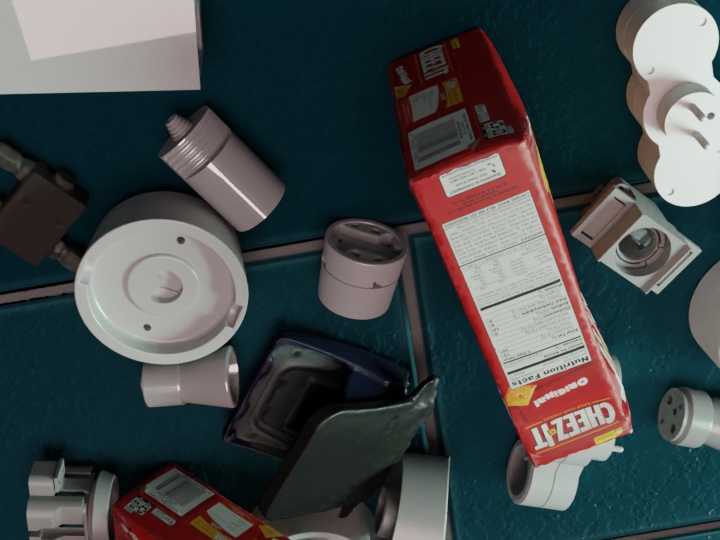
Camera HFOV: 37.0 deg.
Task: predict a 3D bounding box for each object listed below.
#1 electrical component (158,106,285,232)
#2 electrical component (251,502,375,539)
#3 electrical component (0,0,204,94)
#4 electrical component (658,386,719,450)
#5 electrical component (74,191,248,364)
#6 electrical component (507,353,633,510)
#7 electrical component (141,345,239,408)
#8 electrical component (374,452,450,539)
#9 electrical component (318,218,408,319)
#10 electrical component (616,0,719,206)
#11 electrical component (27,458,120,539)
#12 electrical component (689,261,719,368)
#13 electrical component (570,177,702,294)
[{"bbox_3d":[-0.090,-0.066,0.673,0.043,0.043,0.081,-37,117,16],"label":"electrical component"},{"bbox_3d":[-0.038,0.229,0.846,0.108,0.060,0.108,-2,122,-4],"label":"electrical component"},{"bbox_3d":[-0.185,-0.159,0.598,0.186,0.060,0.105,-2,121,-4],"label":"electrical component"},{"bbox_3d":[0.261,0.114,0.815,0.055,0.045,0.045,11,119,-11],"label":"electrical component"},{"bbox_3d":[-0.127,0.000,0.700,0.108,0.060,0.108,-2,121,-4],"label":"electrical component"},{"bbox_3d":[0.167,0.122,0.807,0.074,0.052,0.138,10,119,-11],"label":"electrical component"},{"bbox_3d":[-0.121,0.077,0.759,0.065,0.044,0.044,-5,121,3],"label":"electrical component"},{"bbox_3d":[0.046,0.187,0.810,0.064,0.099,0.099,12,119,-5],"label":"electrical component"},{"bbox_3d":[0.000,0.000,0.716,0.055,0.055,0.047,7,124,-9],"label":"electrical component"},{"bbox_3d":[0.200,-0.099,0.664,0.052,0.073,0.138,-17,121,5],"label":"electrical component"},{"bbox_3d":[-0.212,0.178,0.802,0.057,0.058,0.078,2,121,-3],"label":"electrical component"},{"bbox_3d":[0.297,0.039,0.764,0.108,0.060,0.108,-3,121,-4],"label":"electrical component"},{"bbox_3d":[0.179,-0.025,0.712,0.081,0.063,0.042,32,113,-22],"label":"electrical component"}]
